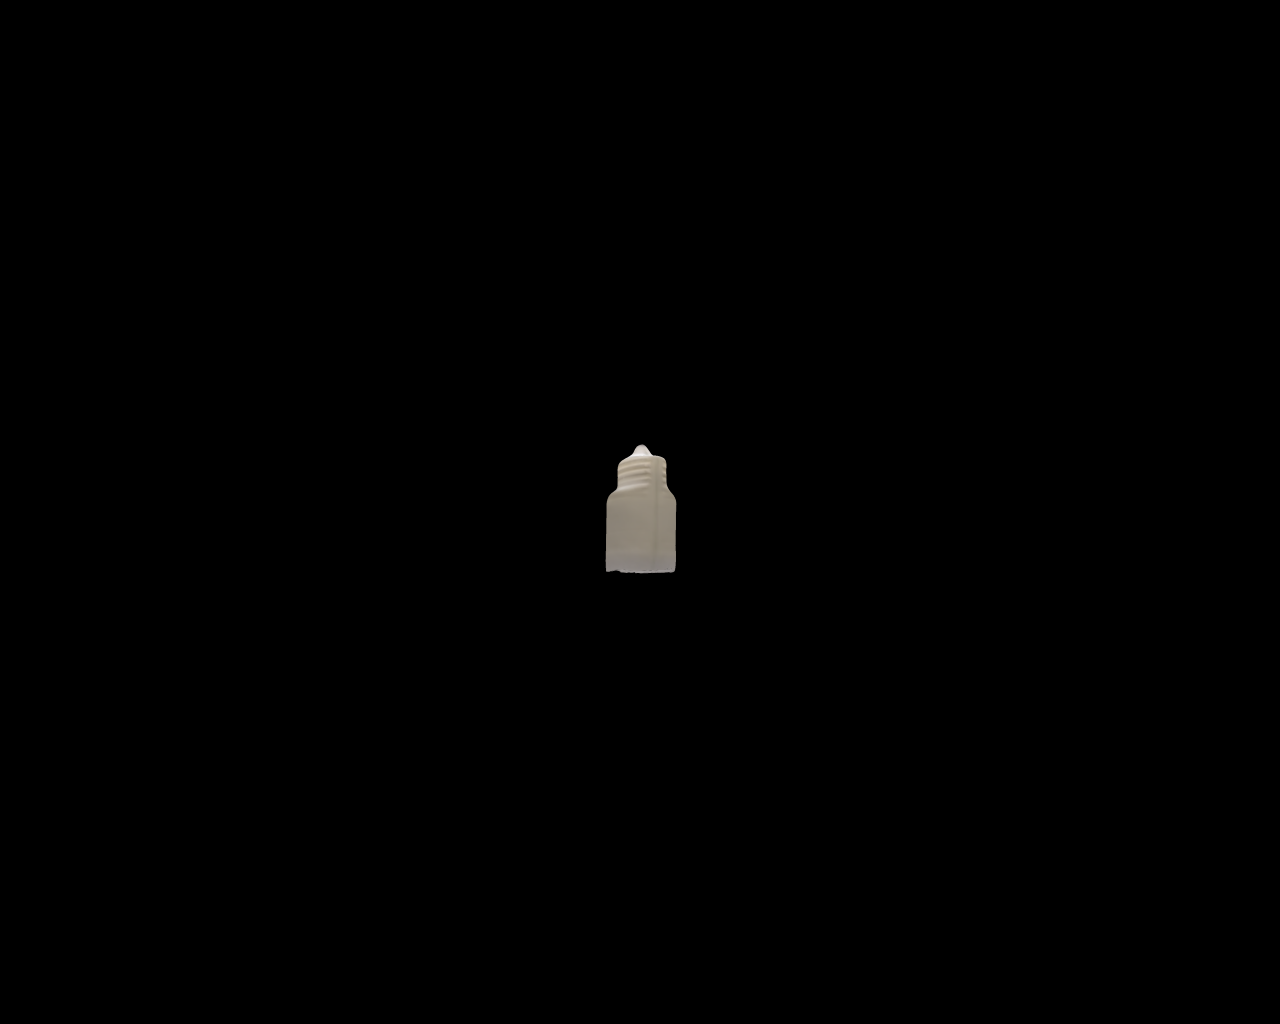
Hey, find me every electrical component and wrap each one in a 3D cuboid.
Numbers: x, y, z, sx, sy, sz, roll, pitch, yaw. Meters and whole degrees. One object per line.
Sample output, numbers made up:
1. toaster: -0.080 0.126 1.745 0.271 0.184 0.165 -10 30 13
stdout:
1. electrical component: 0.001 -0.003 0.650 0.043 0.081 0.043 0 -7 0
